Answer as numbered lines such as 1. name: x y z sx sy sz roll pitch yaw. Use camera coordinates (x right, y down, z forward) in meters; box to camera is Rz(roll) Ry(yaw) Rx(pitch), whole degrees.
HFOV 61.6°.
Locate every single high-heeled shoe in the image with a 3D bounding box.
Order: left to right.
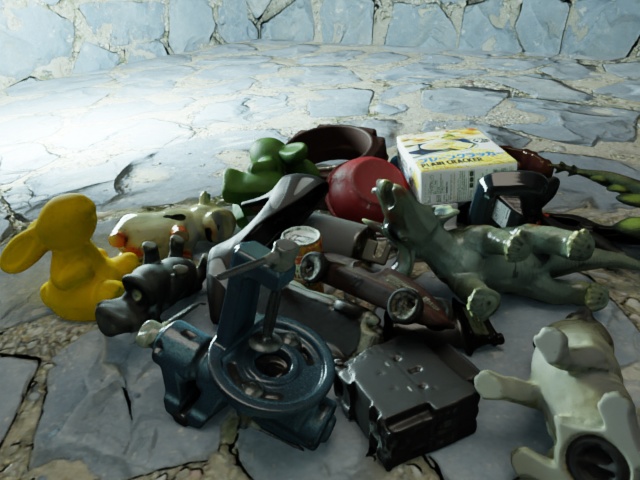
1. high-heeled shoe: -0.066 0.007 0.750 0.145 0.086 0.249 -7 51 20

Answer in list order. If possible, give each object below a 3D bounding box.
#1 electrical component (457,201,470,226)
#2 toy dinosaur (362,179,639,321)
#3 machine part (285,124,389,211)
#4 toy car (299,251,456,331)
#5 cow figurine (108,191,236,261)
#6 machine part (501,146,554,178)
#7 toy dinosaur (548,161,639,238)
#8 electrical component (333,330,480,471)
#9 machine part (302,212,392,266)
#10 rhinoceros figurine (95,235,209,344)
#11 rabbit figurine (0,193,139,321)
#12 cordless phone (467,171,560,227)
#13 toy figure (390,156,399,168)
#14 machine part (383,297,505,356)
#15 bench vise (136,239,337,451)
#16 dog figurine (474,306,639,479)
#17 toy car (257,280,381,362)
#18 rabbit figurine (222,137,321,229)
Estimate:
1. electrical component: 0.281 -0.050 0.928 0.102 0.045 0.078 -22 35 -32
2. toy dinosaur: 0.238 0.023 0.709 0.405 0.131 0.192 9 11 -26
3. machine part: 0.020 -0.151 1.064 0.202 0.087 0.201 12 42 25
4. toy car: 0.065 0.054 0.623 0.202 0.053 0.089 19 -3 43
5. cow figurine: -0.235 -0.017 0.879 0.195 0.085 0.127 -7 34 -7
6. machine part: 0.370 -0.137 1.076 0.179 0.056 0.179 -1 28 1
7. toy dinosaur: 0.528 -0.017 0.741 0.198 0.105 0.472 -3 27 -23
8. electrical component: 0.094 0.153 0.547 0.134 0.058 0.115 -16 32 -23
9. machine part: -0.002 -0.003 0.831 0.244 0.079 0.079 17 34 32
10. rhinoceros figurine: -0.215 0.062 0.698 0.073 0.112 0.190 33 21 6
11. rabbit figurine: -0.335 0.013 0.731 0.162 0.173 0.122 6 33 8
12. cordless phone: 0.322 -0.066 0.828 0.184 0.146 0.089 -32 55 -21
13. toy figure: 0.213 -0.134 1.085 0.155 0.057 0.064 19 57 33
14. machine part: 0.144 0.106 0.654 0.139 0.039 0.084 -4 35 -6
15. bench vise: -0.074 0.090 0.509 0.224 0.240 0.129 31 37 23
16. dog figurine: 0.263 0.152 0.511 0.190 0.121 0.172 0 61 -46
17. toy car: -0.017 0.093 0.650 0.202 0.073 0.056 17 -5 32
18. rabbit figurine: -0.087 -0.123 0.942 0.159 0.121 0.170 -11 51 16
